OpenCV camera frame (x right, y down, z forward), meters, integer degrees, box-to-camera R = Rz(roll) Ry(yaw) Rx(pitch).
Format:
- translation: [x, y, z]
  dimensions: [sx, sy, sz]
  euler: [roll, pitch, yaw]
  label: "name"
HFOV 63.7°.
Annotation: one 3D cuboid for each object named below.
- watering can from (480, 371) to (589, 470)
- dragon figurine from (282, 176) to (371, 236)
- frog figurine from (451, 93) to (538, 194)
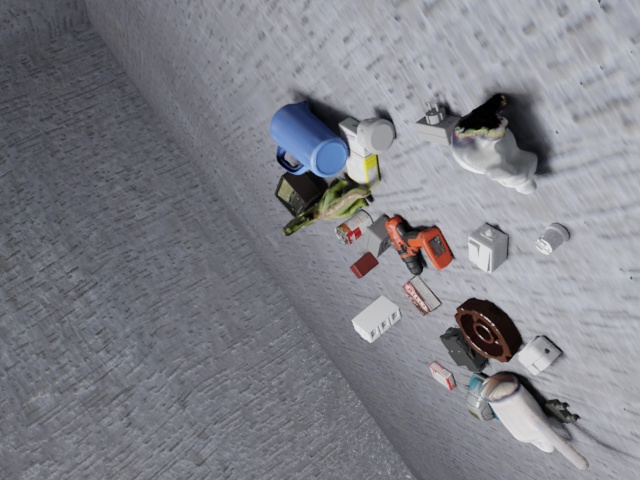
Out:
- translation: [0.541, 0.460, 1.341]
  dimensions: [0.225, 0.104, 0.345]
  euler: [53, 172, 3]
  label: "watering can"
- translation: [0.004, -0.074, 1.477]
  dimensions: [0.122, 0.243, 0.410]
  euler: [55, 175, -5]
  label: "dragon figurine"
- translation: [0.295, -0.142, 0.869]
  dimensions: [0.156, 0.122, 0.141]
  euler: [55, -163, -33]
  label: "frog figurine"
